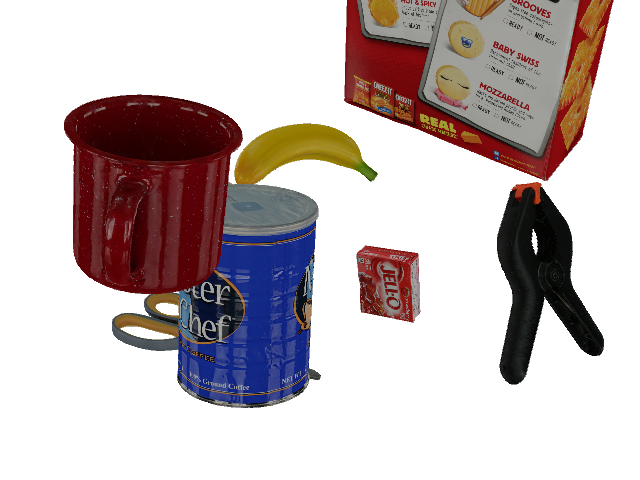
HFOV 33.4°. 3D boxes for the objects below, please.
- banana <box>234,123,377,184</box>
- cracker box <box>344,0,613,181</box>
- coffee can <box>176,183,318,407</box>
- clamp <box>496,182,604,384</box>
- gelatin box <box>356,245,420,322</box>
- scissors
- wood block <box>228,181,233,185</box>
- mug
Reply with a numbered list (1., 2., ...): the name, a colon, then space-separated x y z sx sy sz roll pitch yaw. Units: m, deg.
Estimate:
1. banana: -0.021 -0.090 1.095 0.197 0.037 0.070 -7 49 -44
2. cracker box: 0.102 -0.163 0.691 0.164 0.214 0.072 25 48 24
3. coffee can: -0.056 0.039 0.797 0.103 0.140 0.103 3 19 -1
4. clamp: 0.185 0.039 0.923 0.120 0.171 0.039 -23 7 -40
5. gelatin box: 0.086 0.054 1.338 0.073 0.089 0.030 10 32 26
6. scissors: -0.095 0.087 1.010 0.202 0.016 0.096 9 30 2
7. wood block: -0.133 -0.013 1.288 0.090 0.090 0.206 -12 26 -29
8. mug: -0.092 -0.019 0.567 0.093 0.081 0.117 8 28 0
